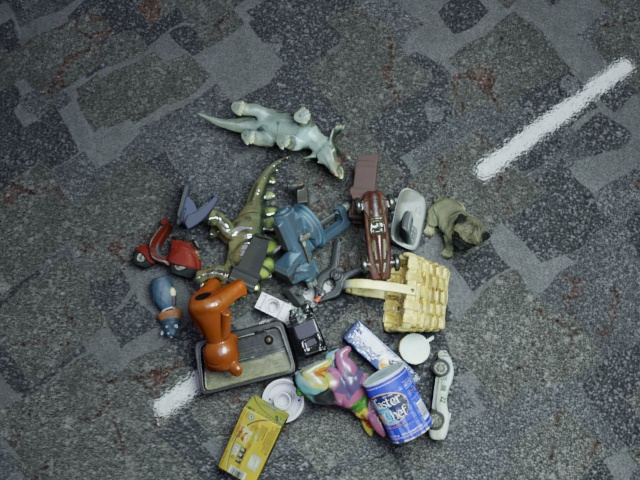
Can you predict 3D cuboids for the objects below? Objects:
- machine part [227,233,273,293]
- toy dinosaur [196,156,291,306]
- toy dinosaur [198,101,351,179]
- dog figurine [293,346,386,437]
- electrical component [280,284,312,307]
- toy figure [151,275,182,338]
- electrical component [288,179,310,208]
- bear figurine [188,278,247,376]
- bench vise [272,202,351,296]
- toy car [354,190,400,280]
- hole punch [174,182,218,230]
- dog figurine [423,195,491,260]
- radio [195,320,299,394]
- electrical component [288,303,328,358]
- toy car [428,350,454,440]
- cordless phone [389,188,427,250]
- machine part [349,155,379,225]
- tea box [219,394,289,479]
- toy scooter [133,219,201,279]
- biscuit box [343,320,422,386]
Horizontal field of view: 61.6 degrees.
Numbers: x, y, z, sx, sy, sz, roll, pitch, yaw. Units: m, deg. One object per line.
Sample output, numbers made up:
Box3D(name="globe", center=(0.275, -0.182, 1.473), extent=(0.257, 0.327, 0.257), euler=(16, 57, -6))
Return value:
Box3D(name="machine part", center=(-0.161, 0.048, 1.262), extent=(0.084, 0.039, 0.139), euler=(25, 82, 5))
Box3D(name="toy dinosaur", center=(-0.184, -0.005, 1.340), extent=(0.199, 0.105, 0.471), euler=(12, 80, -3))
Box3D(name="toy dinosaur", center=(-0.098, -0.278, 1.377), extent=(0.405, 0.192, 0.131), euler=(22, 95, 24))
Box3D(name="dog figurine", center=(0.061, 0.362, 1.227), extent=(0.191, 0.108, 0.219), euler=(-25, 80, -28))
Box3D(name="electrical component", center=(-0.061, 0.138, 1.315), extent=(0.021, 0.094, 0.063), euler=(-46, 114, -28))
Box3D(name="toy figure", center=(-0.377, 0.165, 1.330), extent=(0.058, 0.064, 0.154), euler=(-11, 79, -38))
Box3D(name="electrical component", center=(-0.051, -0.110, 1.357), extent=(0.045, 0.102, 0.078), euler=(-6, 67, 6))
Box3D(name="bear figurine", center=(-0.219, 0.200, 1.217), extent=(0.120, 0.132, 0.195), euler=(-4, 115, 35))
Box3D(name="bench vise", center=(-0.009, -0.005, 1.288), extent=(0.240, 0.129, 0.223), euler=(-35, 108, -26))
Box3D(name="toy car", center=(0.127, -0.013, 1.189), extent=(0.089, 0.053, 0.202), euler=(-3, 79, -2))
Box3D(name="hole punch", center=(-0.314, -0.078, 1.351), extent=(0.092, 0.142, 0.115), euler=(19, 91, -18))
Box3D(name="dog figurine", center=(0.322, -0.050, 1.271), extent=(0.121, 0.190, 0.172), euler=(-36, 76, -5))
Box3D(name="radio", center=(-0.176, 0.278, 1.283), extent=(0.230, 0.073, 0.131), euler=(-14, 76, 0))
Box3D(name="electrical component", center=(-0.028, 0.216, 1.258), extent=(0.058, 0.134, 0.115), euler=(-19, 74, 0))
Box3D(name="toy car", center=(0.278, 0.355, 1.239), extent=(0.056, 0.073, 0.201), euler=(8, 78, 9))
Box3D(name="cordless phone", center=(0.208, -0.063, 1.284), extent=(0.089, 0.184, 0.146), euler=(12, 78, 11))
Box3D(name="machine part", center=(0.109, -0.122, 1.313), extent=(0.056, 0.179, 0.179), euler=(6, 78, 8))
Box3D(name="tea box", center=(-0.150, 0.452, 1.216), extent=(0.098, 0.068, 0.169), euler=(28, 103, 8))
Box3D(name="toy scooter", center=(-0.375, 0.019, 1.357), extent=(0.184, 0.075, 0.135), euler=(13, 77, 11))
Box3D(name="biscuit box", center=(0.144, 0.278, 1.271), extent=(0.203, 0.062, 0.059), euler=(41, 82, 11))
